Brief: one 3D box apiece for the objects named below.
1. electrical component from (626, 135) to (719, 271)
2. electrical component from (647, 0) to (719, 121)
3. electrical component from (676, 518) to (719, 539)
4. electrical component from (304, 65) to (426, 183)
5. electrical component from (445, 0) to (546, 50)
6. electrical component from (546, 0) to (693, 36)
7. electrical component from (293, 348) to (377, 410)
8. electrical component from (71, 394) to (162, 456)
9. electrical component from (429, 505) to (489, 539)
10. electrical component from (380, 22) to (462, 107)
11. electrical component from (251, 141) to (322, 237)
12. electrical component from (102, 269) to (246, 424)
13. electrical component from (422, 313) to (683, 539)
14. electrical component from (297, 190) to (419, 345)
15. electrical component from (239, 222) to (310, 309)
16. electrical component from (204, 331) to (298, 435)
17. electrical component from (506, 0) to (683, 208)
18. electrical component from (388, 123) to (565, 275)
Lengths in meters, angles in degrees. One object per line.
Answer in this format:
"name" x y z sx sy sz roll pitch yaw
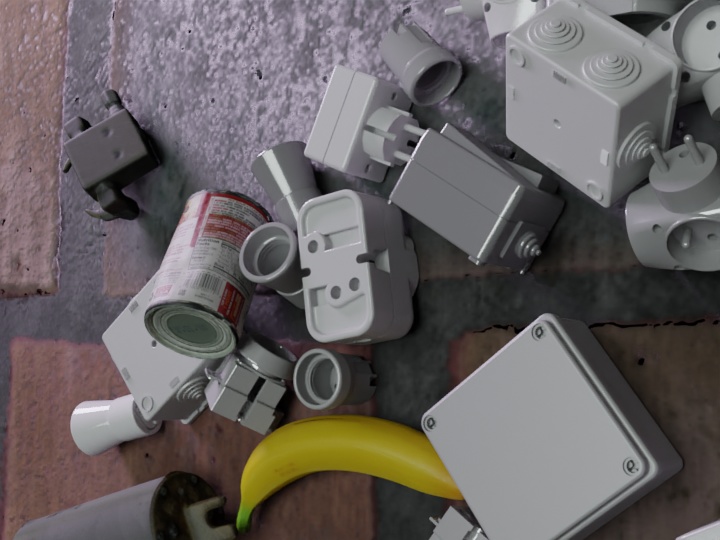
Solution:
"electrical component" 0.180 -0.041 0.578 0.077 0.079 0.044 -12 42 34
"electrical component" 0.203 -0.108 0.587 0.077 0.044 0.079 -25 71 31
"electrical component" 0.222 0.136 0.524 0.113 0.078 0.057 -31 70 29
"electrical component" 0.013 -0.092 0.719 0.077 0.047 0.065 26 100 35
"electrical component" 0.088 -0.178 0.678 0.079 0.044 0.077 -3 83 35
"electrical component" 0.158 -0.168 0.623 0.089 0.050 0.055 -3 83 35
"electrical component" -0.015 0.073 0.721 0.040 0.046 0.040 -5 82 35
"electrical component" -0.188 0.118 0.844 0.065 0.044 0.044 -18 74 28
"electrical component" 0.063 0.180 0.654 0.066 0.048 0.055 38 99 33
"electrical component" 0.039 -0.137 0.712 0.040 0.040 0.046 -49 55 21
"electrical component" -0.046 -0.053 0.761 0.044 0.044 0.065 -33 72 28
"electrical component" -0.139 0.056 0.810 0.099 0.048 0.099 -46 62 22
"electrical component" 0.108 0.100 0.623 0.109 0.056 0.108 -44 62 24
"electrical component" 0.000 0.000 0.710 0.054 0.059 0.095 -13 77 34
"electrical component" -0.048 0.000 0.740 0.044 0.065 0.044 -12 61 23
"electrical component" -0.075 0.077 0.759 0.055 0.066 0.048 -59 21 6
"electrical component" 0.127 -0.094 0.607 0.048 0.099 0.100 -36 57 -19
"electrical component" 0.078 -0.042 0.658 0.096 0.062 0.061 37 106 33
